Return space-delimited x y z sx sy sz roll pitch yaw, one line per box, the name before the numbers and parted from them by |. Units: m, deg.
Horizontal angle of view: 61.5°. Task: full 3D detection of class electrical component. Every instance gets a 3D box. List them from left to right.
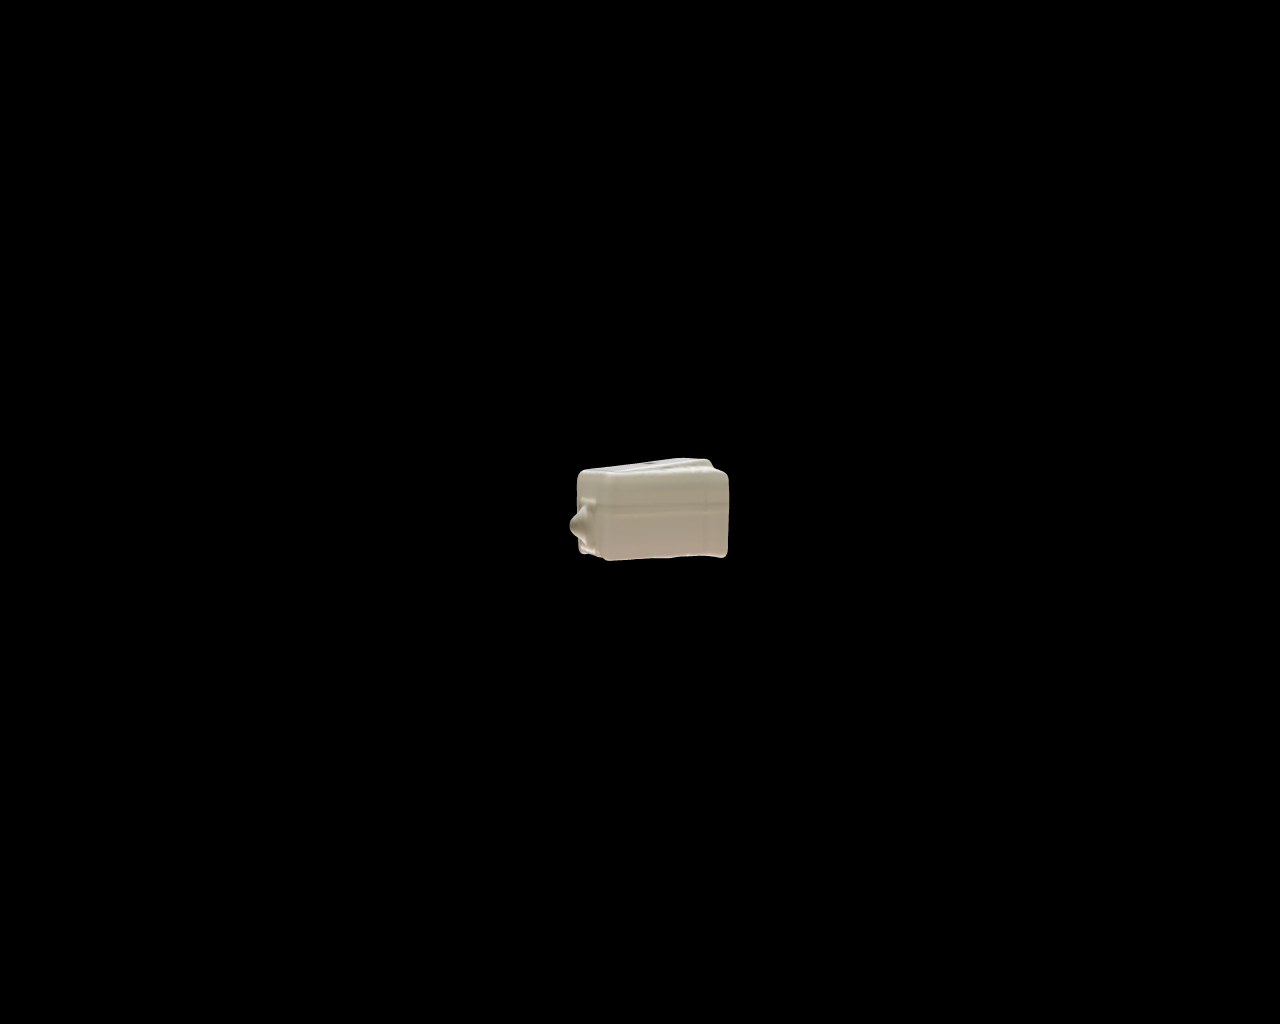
electrical component | 0.001 -0.003 0.650 0.096 0.061 0.061 -1 4 -20
